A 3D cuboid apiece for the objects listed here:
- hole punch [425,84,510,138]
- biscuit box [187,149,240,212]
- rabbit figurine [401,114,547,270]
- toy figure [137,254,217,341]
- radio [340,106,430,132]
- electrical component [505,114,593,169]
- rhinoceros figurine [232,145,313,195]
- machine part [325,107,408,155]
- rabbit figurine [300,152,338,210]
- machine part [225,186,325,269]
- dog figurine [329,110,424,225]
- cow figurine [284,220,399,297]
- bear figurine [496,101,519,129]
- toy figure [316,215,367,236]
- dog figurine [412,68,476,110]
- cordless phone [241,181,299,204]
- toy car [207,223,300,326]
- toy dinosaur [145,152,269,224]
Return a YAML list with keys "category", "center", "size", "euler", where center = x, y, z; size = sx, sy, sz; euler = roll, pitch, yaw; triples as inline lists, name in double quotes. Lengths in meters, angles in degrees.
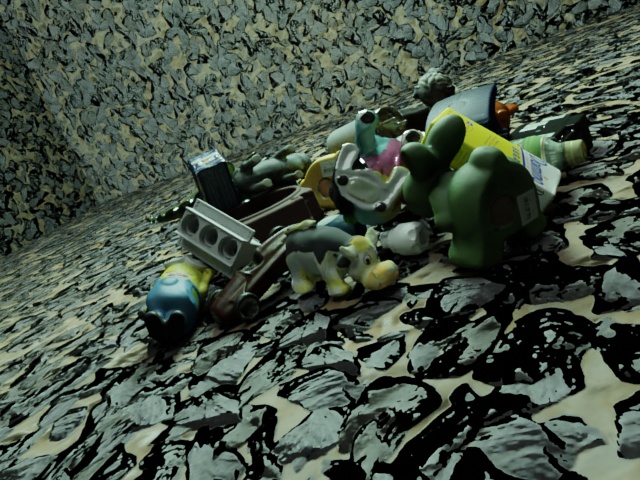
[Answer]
- category: "hole punch"
  center: [0.230, -0.187, 0.853]
  size: [0.142, 0.092, 0.116]
  euler: [-9, 14, 33]
- category: "biscuit box"
  center: [-0.196, -0.076, 1.058]
  size: [0.063, 0.202, 0.059]
  euler: [-26, 44, -16]
- category: "rabbit figurine"
  center: [0.151, -0.056, 0.638]
  size: [0.121, 0.159, 0.170]
  euler: [-38, 26, -17]
- category: "toy figure"
  center: [-0.210, 0.085, 0.784]
  size: [0.089, 0.082, 0.180]
  euler: [-59, 14, 22]
- category: "radio"
  center: [0.140, -0.197, 1.118]
  size: [0.073, 0.131, 0.230]
  euler: [-23, 15, -30]
- category: "electrical component"
  center: [0.358, -0.152, 0.850]
  size: [0.115, 0.058, 0.134]
  euler: [0, 27, 47]
- category: "rhinoceros figurine"
  center: [-0.083, -0.133, 1.076]
  size: [0.190, 0.073, 0.112]
  euler: [-22, -6, -40]
- category: "machine part"
  center: [0.087, -0.200, 1.049]
  size: [0.079, 0.079, 0.243]
  euler: [-31, 10, -28]
- category: "rabbit figurine"
  center: [0.055, -0.107, 1.048]
  size: [0.162, 0.121, 0.173]
  euler: [-19, 0, 44]
- category: "machine part"
  center: [-0.104, -0.024, 0.971]
  size: [0.201, 0.087, 0.201]
  euler: [-28, 16, -15]
- category: "dog figurine"
  center: [0.094, -0.086, 0.825]
  size: [0.109, 0.191, 0.219]
  euler: [21, -13, 14]
- category: "cow figurine"
  center: [0.023, 0.017, 0.676]
  size: [0.167, 0.098, 0.068]
  euler: [-4, 18, 47]
- category: "bear figurine"
  center: [0.304, -0.193, 0.997]
  size: [0.120, 0.131, 0.196]
  euler: [-10, 2, 31]
- category: "toy figure"
  center: [-0.001, -0.001, 0.840]
  size: [0.155, 0.058, 0.064]
  euler: [-13, -20, 32]
- category: "dog figurine"
  center: [0.287, -0.279, 1.126]
  size: [0.172, 0.121, 0.190]
  euler: [21, 13, 13]
- category: "cordless phone"
  center: [-0.122, -0.076, 1.212]
  size: [0.146, 0.088, 0.184]
  euler: [-32, 8, -26]
- category: "toy car"
  center: [-0.080, 0.038, 0.760]
  size: [0.202, 0.053, 0.089]
  euler: [-49, 25, -26]
- category: "toy dinosaur"
  center: [-0.218, -0.106, 1.217]
  size: [0.471, 0.105, 0.198]
  euler: [-37, -4, -43]
